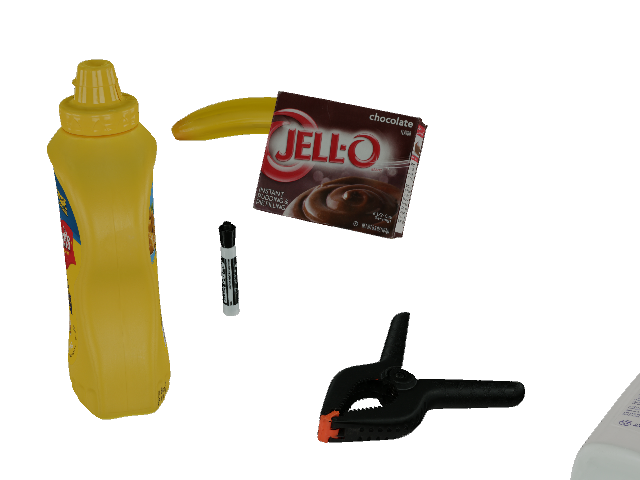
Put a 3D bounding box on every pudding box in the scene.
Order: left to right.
[{"bbox_3d":[0.014,-0.055,0.787,0.113,0.090,0.039,13,2,14],"label":"pudding box"}]

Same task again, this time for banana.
[{"bbox_3d":[-0.052,-0.115,1.061,0.198,0.037,0.069,11,46,23],"label":"banana"}]

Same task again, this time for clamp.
[{"bbox_3d":[0.084,0.144,1.015,0.165,0.036,0.209,26,34,31],"label":"clamp"}]

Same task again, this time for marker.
[{"bbox_3d":[-0.103,0.032,1.205,0.020,0.121,0.020,0,32,0],"label":"marker"}]

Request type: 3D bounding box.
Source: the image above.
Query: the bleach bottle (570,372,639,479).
[{"bbox_3d":[0.242,0.101,0.640,0.103,0.068,0.250,18,29,31],"label":"bleach bottle"}]

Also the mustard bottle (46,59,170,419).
[{"bbox_3d":[-0.116,-0.004,0.588,0.058,0.192,0.096,-5,26,-13],"label":"mustard bottle"}]
